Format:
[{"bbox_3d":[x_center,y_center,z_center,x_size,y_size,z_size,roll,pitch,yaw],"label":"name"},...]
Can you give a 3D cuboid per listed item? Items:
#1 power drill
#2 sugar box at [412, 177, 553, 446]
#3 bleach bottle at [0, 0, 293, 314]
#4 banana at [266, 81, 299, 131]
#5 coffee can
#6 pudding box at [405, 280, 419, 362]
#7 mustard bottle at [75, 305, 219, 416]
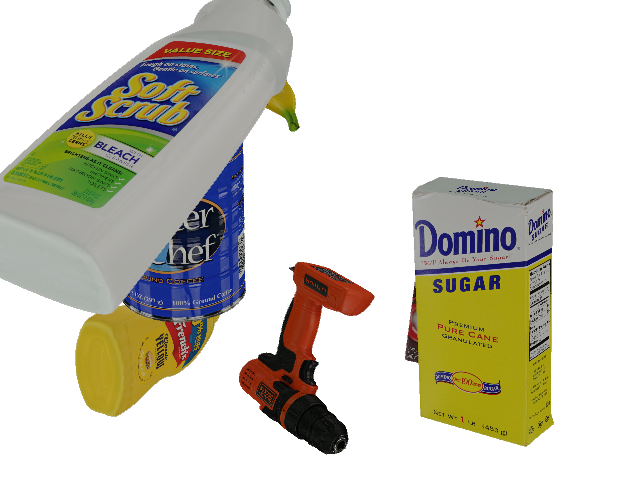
[{"bbox_3d":[-0.008,0.132,1.235,0.057,0.188,0.185,15,11,-45],"label":"power drill"},{"bbox_3d":[0.114,0.048,0.751,0.093,0.176,0.048,9,23,39],"label":"sugar box"},{"bbox_3d":[-0.096,-0.073,0.639,0.103,0.250,0.068,18,-37,21],"label":"bleach bottle"},{"bbox_3d":[-0.107,-0.159,1.135,0.198,0.037,0.069,8,46,18],"label":"banana"},{"bbox_3d":[-0.110,-0.022,0.833,0.103,0.140,0.103,1,28,-1],"label":"coffee can"},{"bbox_3d":[0.150,0.090,1.124,0.113,0.090,0.039,9,21,12],"label":"pudding box"},{"bbox_3d":[-0.155,0.090,1.038,0.058,0.096,0.191,11,22,26],"label":"mustard bottle"}]
